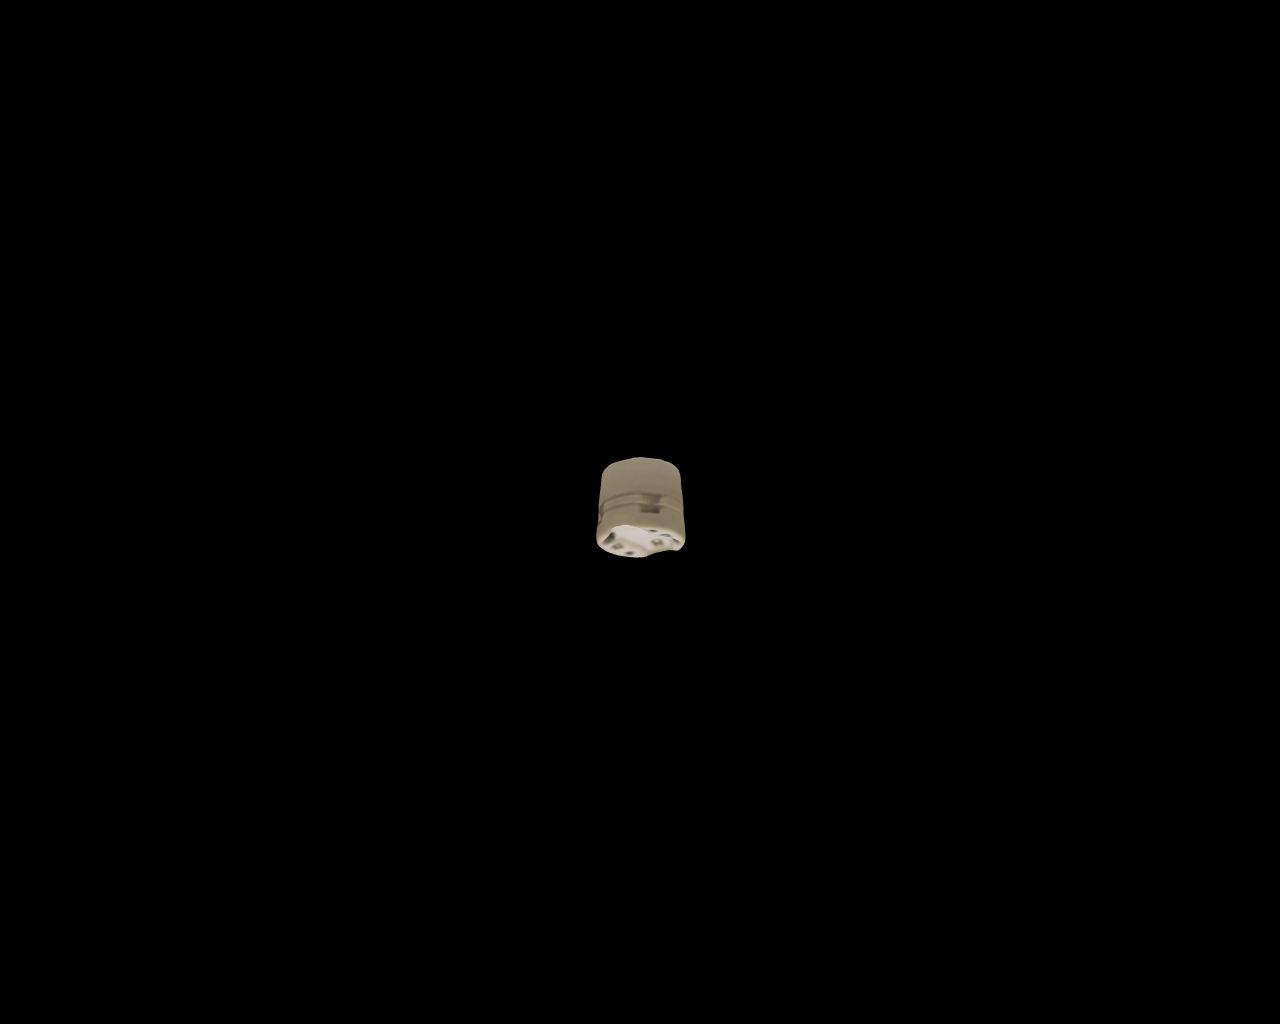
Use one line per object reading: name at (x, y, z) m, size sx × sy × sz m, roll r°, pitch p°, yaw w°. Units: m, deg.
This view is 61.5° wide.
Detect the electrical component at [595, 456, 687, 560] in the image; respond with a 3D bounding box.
electrical component at (0.001, -0.003, 0.650) m, size 0.055 × 0.047 × 0.055 m, roll 0°, pitch -23°, yaw 0°
